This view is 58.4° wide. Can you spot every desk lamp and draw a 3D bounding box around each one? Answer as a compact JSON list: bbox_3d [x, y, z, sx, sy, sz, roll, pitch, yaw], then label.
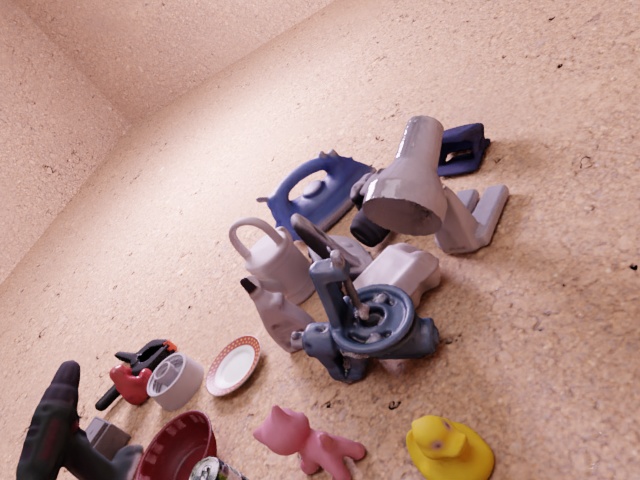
[{"bbox_3d":[0.176,-0.071,0.884,0.117,0.214,0.203,-5,45,46],"label":"desk lamp"}]

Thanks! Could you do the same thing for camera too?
[{"bbox_3d":[0.102,-0.063,1.073,0.137,0.101,0.142,-51,31,-17],"label":"camera"}]

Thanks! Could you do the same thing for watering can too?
[{"bbox_3d":[-0.093,0.035,1.071,0.101,0.194,0.172,-33,30,13],"label":"watering can"}]

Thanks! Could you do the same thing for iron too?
[{"bbox_3d":[-0.009,-0.114,1.229,0.258,0.142,0.118,-42,29,-2],"label":"iron"}]

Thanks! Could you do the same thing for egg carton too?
[{"bbox_3d":[0.117,0.072,0.906,0.150,0.070,0.107,-46,30,-9],"label":"egg carton"}]

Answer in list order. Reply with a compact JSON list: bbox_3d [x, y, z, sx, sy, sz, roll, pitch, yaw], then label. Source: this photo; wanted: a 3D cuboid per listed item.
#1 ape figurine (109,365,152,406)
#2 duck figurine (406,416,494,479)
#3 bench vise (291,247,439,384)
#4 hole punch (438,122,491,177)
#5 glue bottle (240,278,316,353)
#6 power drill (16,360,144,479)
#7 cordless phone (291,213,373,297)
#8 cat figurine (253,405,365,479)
[{"bbox_3d":[-0.391,0.290,1.177,0.077,0.092,0.076,-20,36,32],"label":"ape figurine"},{"bbox_3d":[0.135,0.231,0.653,0.104,0.086,0.077,0,49,49],"label":"duck figurine"},{"bbox_3d":[0.031,0.114,0.794,0.207,0.220,0.121,-31,31,16],"label":"bench vise"},{"bbox_3d":[0.249,-0.184,1.076,0.108,0.091,0.101,-6,44,45],"label":"hole punch"},{"bbox_3d":[-0.074,0.120,0.956,0.078,0.173,0.037,-26,33,24],"label":"glue bottle"},{"bbox_3d":[-0.416,0.354,0.999,0.075,0.209,0.229,-23,34,28],"label":"power drill"},{"bbox_3d":[0.009,0.004,1.005,0.094,0.185,0.147,-40,29,2],"label":"cordless phone"},{"bbox_3d":[-0.023,0.263,0.760,0.127,0.118,0.067,-5,45,46],"label":"cat figurine"}]
